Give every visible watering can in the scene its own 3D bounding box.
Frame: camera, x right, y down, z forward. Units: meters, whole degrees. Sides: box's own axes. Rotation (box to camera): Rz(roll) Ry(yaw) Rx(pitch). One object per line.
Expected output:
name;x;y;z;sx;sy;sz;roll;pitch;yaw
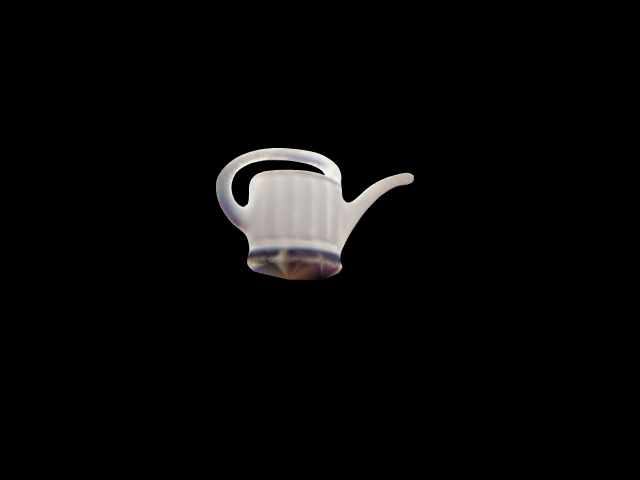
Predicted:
watering can;0.003;-0.043;0.850;0.347;0.228;0.102;4;-18;-15
